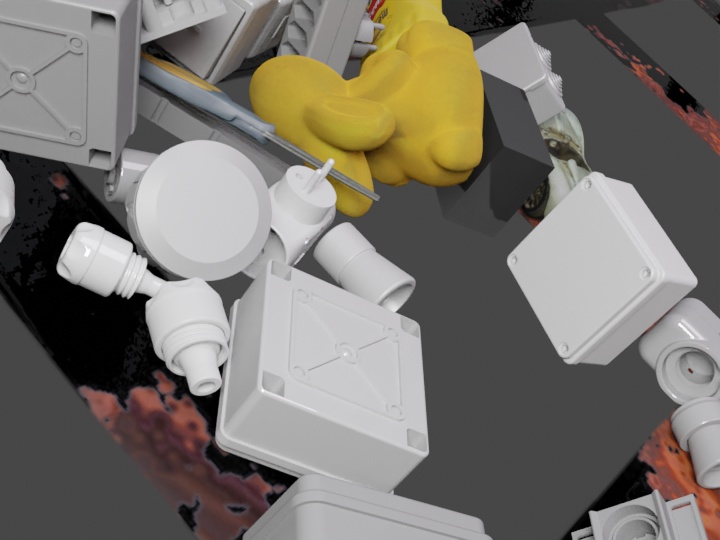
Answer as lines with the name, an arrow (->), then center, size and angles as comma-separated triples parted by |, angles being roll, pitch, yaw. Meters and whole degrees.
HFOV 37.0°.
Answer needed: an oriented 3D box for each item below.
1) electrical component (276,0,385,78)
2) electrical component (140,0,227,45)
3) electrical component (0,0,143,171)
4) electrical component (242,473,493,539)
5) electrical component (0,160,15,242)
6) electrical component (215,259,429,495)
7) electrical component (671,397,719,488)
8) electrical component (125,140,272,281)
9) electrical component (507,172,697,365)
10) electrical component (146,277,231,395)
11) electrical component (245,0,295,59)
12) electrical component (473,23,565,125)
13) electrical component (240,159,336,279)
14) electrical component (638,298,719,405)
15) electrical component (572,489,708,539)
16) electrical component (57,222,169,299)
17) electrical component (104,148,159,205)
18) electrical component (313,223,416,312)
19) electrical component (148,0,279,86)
electrical component -> -0.015, -0.190, 0.860 | 0.076, 0.083, 0.047 | 1, 36, -33
electrical component -> -0.162, -0.212, 0.713 | 0.105, 0.060, 0.186 | -21, 37, -4
electrical component -> -0.183, -0.122, 0.609 | 0.109, 0.108, 0.056 | 11, 41, -3
electrical component -> 0.004, 0.150, 0.519 | 0.113, 0.078, 0.057 | 21, 41, -25
electrical component -> -0.208, -0.045, 0.579 | 0.043, 0.043, 0.062 | 16, 39, -30
electrical component -> -0.021, 0.063, 0.615 | 0.109, 0.056, 0.108 | 24, 37, -20
electrical component -> 0.265, 0.130, 0.813 | 0.045, 0.045, 0.055 | 15, 40, -31
electrical component -> -0.096, -0.033, 0.631 | 0.080, 0.051, 0.080 | 1, 88, -25
electrical component -> 0.184, 0.001, 0.831 | 0.056, 0.108, 0.108 | 9, 44, -40
electrical component -> -0.092, 0.039, 0.590 | 0.043, 0.043, 0.062 | 8, 45, -37
electrical component -> -0.102, -0.226, 0.870 | 0.096, 0.061, 0.061 | 40, 34, 2
electrical component -> 0.132, -0.164, 0.983 | 0.048, 0.100, 0.099 | 44, 25, -39
electrical component -> -0.041, -0.040, 0.695 | 0.043, 0.079, 0.077 | 39, 34, 1
electrical component -> 0.279, 0.076, 0.880 | 0.095, 0.053, 0.059 | 47, 35, 12
electrical component -> 0.176, 0.200, 0.626 | 0.063, 0.079, 0.121 | 53, 23, -36
electrical component -> -0.136, 0.000, 0.602 | 0.061, 0.035, 0.035 | 27, 36, -20
electrical component -> -0.126, -0.054, 0.669 | 0.065, 0.044, 0.044 | 9, 44, -30
electrical component -> 0.000, 0.000, 0.723 | 0.065, 0.044, 0.044 | 47, 35, 20
electrical component -> -0.106, -0.193, 0.796 | 0.062, 0.096, 0.061 | 38, 34, 0
